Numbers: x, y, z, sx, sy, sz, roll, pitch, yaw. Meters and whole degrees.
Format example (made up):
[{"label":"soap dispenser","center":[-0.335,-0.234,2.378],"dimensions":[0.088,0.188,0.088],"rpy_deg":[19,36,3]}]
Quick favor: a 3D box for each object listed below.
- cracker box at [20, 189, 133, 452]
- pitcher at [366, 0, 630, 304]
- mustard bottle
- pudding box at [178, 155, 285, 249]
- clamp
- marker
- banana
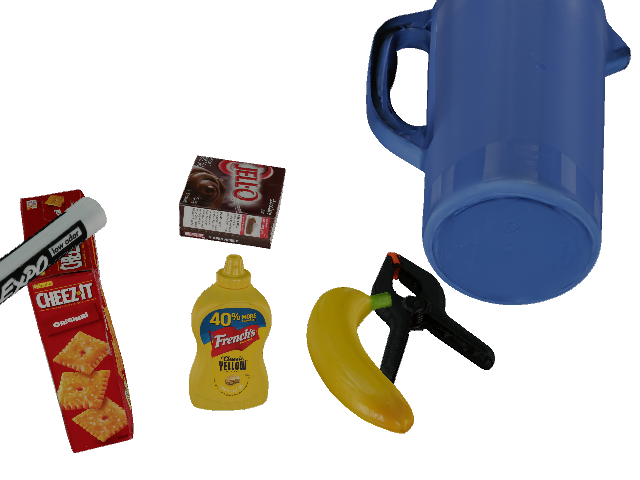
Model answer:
[{"label":"cracker box","center":[-0.247,0.080,1.086],"dimensions":[0.072,0.214,0.164],"rpy_deg":[-12,34,-12]},{"label":"pitcher","center":[0.120,-0.078,0.727],"dimensions":[0.149,0.242,0.145],"rpy_deg":[-27,-57,33]},{"label":"mustard bottle","center":[-0.107,0.109,1.285],"dimensions":[0.096,0.192,0.058],"rpy_deg":[0,20,-12]},{"label":"pudding box","center":[-0.083,-0.038,1.018],"dimensions":[0.090,0.039,0.113],"rpy_deg":[7,31,0]},{"label":"clamp","center":[0.110,0.080,1.118],"dimensions":[0.120,0.171,0.039],"rpy_deg":[2,-44,-12]},{"label":"marker","center":[-0.152,0.017,0.521],"dimensions":[0.020,0.020,0.120],"rpy_deg":[0,32,41]},{"label":"banana","center":[0.025,0.077,0.775],"dimensions":[0.069,0.037,0.198],"rpy_deg":[-3,24,1]}]
